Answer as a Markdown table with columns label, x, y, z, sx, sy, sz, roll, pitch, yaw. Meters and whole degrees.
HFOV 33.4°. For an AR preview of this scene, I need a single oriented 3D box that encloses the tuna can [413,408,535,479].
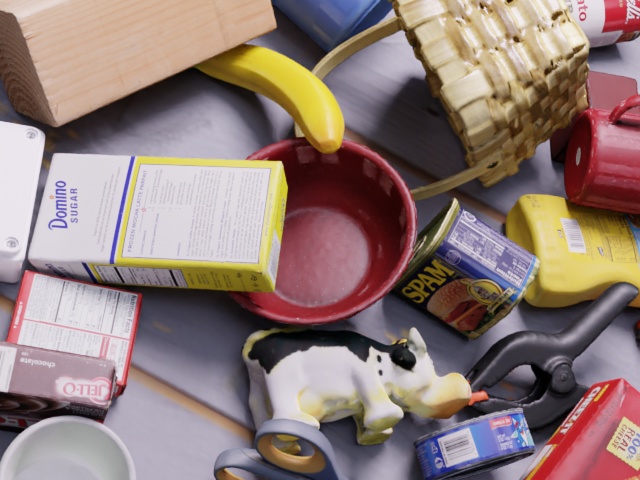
| label | x | y | z | sx | sy | sz | roll | pitch | yaw |
| --- | --- | --- | --- | --- | --- | --- | --- | --- | --- |
| tuna can | 0.115 | 0.154 | 0.791 | 0.086 | 0.086 | 0.034 | -10 | 71 | -22 |

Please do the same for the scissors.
| label | x | y | z | sx | sy | sz | roll | pitch | yaw |
| --- | --- | --- | --- | --- | --- | --- | --- | --- | --- |
| scissors | 0.026 | 0.171 | 0.757 | 0.201 | 0.096 | 0.016 | 13 | 43 | -8 |

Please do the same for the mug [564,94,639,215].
| label | x | y | z | sx | sy | sz | roll | pitch | yaw |
| --- | --- | --- | --- | --- | --- | --- | --- | --- | --- |
| mug | 0.255 | -0.072 | 0.879 | 0.081 | 0.117 | 0.093 | 8 | 48 | -4 |

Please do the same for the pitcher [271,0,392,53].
| label | x | y | z | sx | sy | sz | roll | pitch | yaw |
| --- | --- | --- | --- | --- | --- | --- | --- | --- | --- |
| pitcher | -0.027 | -0.289 | 0.926 | 0.243 | 0.149 | 0.144 | 45 | 47 | 2 |

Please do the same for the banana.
| label | x | y | z | sx | sy | sz | roll | pitch | yaw |
| --- | --- | --- | --- | --- | --- | --- | --- | --- | --- |
| banana | -0.038 | -0.121 | 0.863 | 0.198 | 0.037 | 0.069 | 30 | 58 | 36 |

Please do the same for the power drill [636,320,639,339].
| label | x | y | z | sx | sy | sz | roll | pitch | yaw |
| --- | --- | --- | --- | --- | --- | --- | --- | --- | --- |
| power drill | 0.366 | 0.127 | 0.900 | 0.184 | 0.057 | 0.188 | -15 | 71 | -23 |

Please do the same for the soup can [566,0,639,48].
| label | x | y | z | sx | sy | sz | roll | pitch | yaw |
| --- | --- | --- | --- | --- | --- | --- | --- | --- | --- |
| soup can | 0.252 | -0.218 | 1.021 | 0.102 | 0.069 | 0.068 | -11 | 70 | -21 |

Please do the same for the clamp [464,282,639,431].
| label | x | y | z | sx | sy | sz | roll | pitch | yaw |
| --- | --- | --- | --- | --- | --- | --- | --- | --- | --- |
| clamp | 0.195 | 0.115 | 0.853 | 0.171 | 0.039 | 0.120 | -20 | 88 | -9 |

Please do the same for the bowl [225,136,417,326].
| label | x | y | z | sx | sy | sz | roll | pitch | yaw |
| --- | --- | --- | --- | --- | --- | --- | --- | --- | --- |
| bowl | -0.005 | 0.001 | 0.826 | 0.162 | 0.055 | 0.162 | -2 | 63 | 5 |

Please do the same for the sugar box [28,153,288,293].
| label | x | y | z | sx | sy | sz | roll | pitch | yaw |
| --- | --- | --- | --- | --- | --- | --- | --- | --- | --- |
| sugar box | -0.117 | -0.013 | 0.788 | 0.176 | 0.048 | 0.093 | 2 | 63 | 10 |

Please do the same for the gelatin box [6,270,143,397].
| label | x | y | z | sx | sy | sz | roll | pitch | yaw |
| --- | --- | --- | --- | --- | --- | --- | --- | --- | --- |
| gelatin box | -0.178 | 0.068 | 0.770 | 0.089 | 0.030 | 0.073 | 13 | 61 | -12 |

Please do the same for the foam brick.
| label | x | y | z | sx | sy | sz | roll | pitch | yaw |
| --- | --- | --- | --- | --- | --- | --- | --- | --- | --- |
| foam brick | 0.247 | -0.108 | 0.961 | 0.051 | 0.078 | 0.053 | 8 | 64 | -13 |

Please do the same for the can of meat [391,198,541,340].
| label | x | y | z | sx | sy | sz | roll | pitch | yaw |
| --- | --- | --- | --- | --- | --- | --- | --- | --- | --- |
| can of meat | 0.113 | 0.026 | 0.843 | 0.084 | 0.102 | 0.057 | 33 | 59 | -3 |

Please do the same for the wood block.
| label | x | y | z | sx | sy | sz | roll | pitch | yaw |
| --- | --- | --- | --- | --- | --- | --- | --- | --- | --- |
| wood block | -0.149 | -0.175 | 0.840 | 0.205 | 0.090 | 0.091 | -29 | 121 | -27 |

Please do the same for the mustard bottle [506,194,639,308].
| label | x | y | z | sx | sy | sz | roll | pitch | yaw |
| --- | --- | --- | --- | --- | --- | --- | --- | --- | --- |
| mustard bottle | 0.260 | 0.011 | 0.920 | 0.191 | 0.058 | 0.096 | 2 | 57 | -17 |

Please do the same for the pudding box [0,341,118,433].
| label | x | y | z | sx | sy | sz | roll | pitch | yaw |
| --- | --- | --- | --- | --- | --- | --- | --- | --- | --- |
| pudding box | -0.197 | 0.102 | 0.714 | 0.113 | 0.090 | 0.039 | 13 | 61 | -11 |

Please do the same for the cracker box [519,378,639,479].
| label | x | y | z | sx | sy | sz | roll | pitch | yaw |
| --- | --- | --- | --- | --- | --- | --- | --- | --- | --- |
| cracker box | 0.245 | 0.233 | 0.783 | 0.214 | 0.072 | 0.164 | 41 | 77 | 4 |
